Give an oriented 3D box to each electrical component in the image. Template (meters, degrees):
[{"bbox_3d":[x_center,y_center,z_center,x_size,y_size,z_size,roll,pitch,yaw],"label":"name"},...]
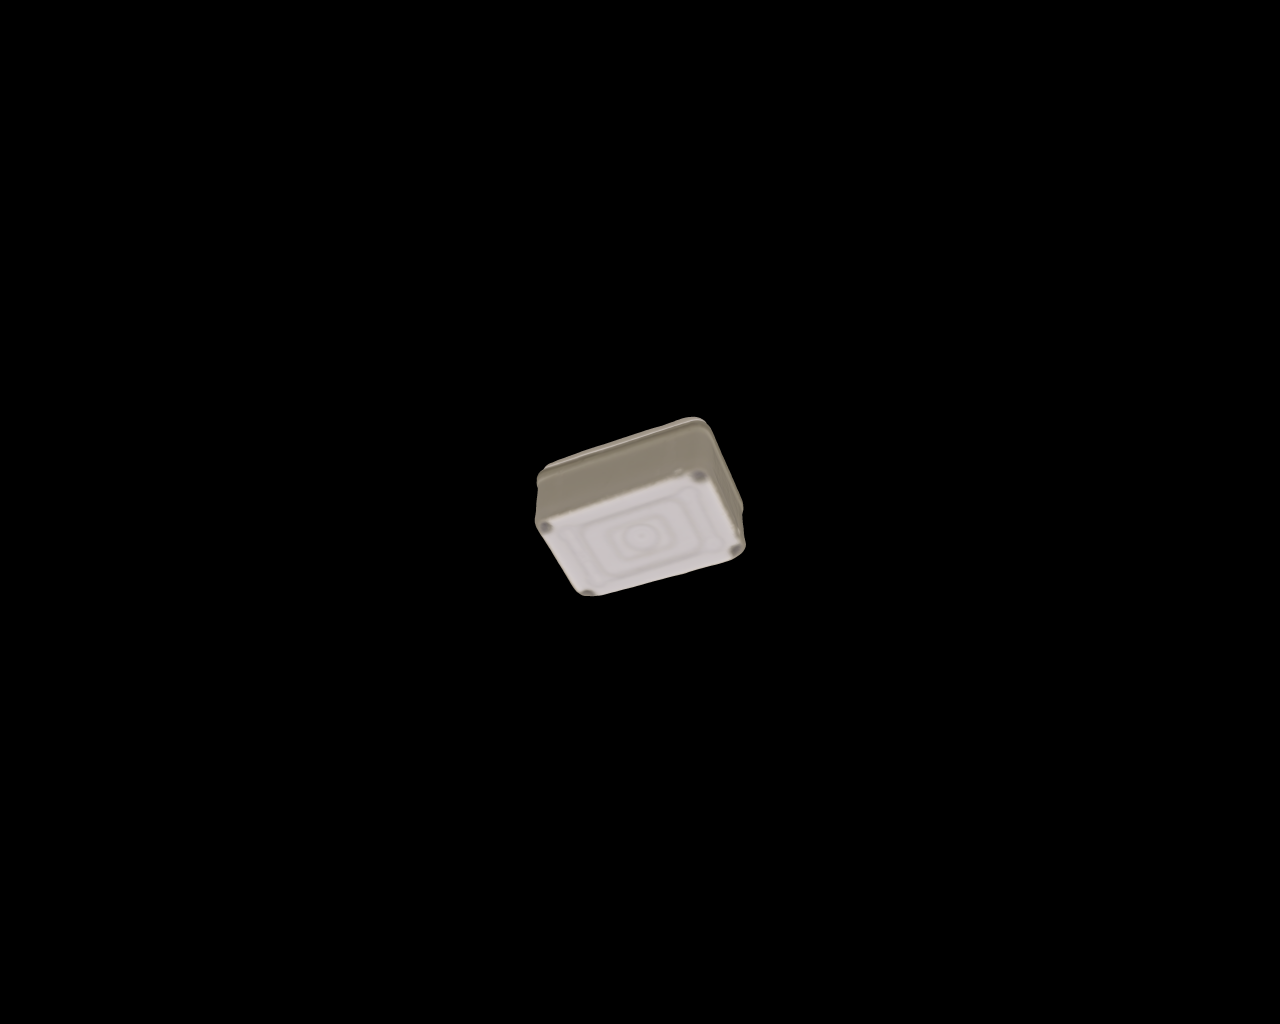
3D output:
[{"bbox_3d":[0.001,-0.003,0.650,0.113,0.078,0.057,-17,39,14],"label":"electrical component"}]
